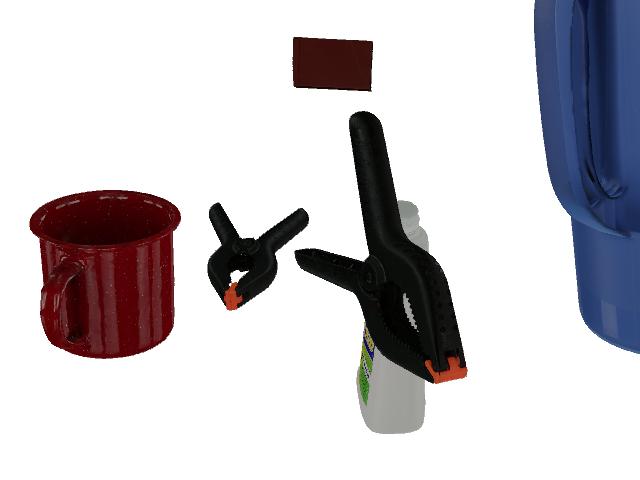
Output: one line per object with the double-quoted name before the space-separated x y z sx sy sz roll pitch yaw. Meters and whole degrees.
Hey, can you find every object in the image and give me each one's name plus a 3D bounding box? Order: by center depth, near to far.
"pitcher" 0.181 -0.061 0.559 0.149 0.243 0.145 -5 22 5
"mug" -0.138 0.027 0.669 0.093 0.081 0.117 9 25 14
"clamp" 0.050 0.015 0.806 0.036 0.165 0.210 -8 43 -30
"bleach bottle" 0.073 0.068 1.030 0.068 0.251 0.102 -2 37 -3
"foam brick" 0.012 -0.180 1.092 0.078 0.051 0.053 2 11 -7
"clamp" -0.074 0.012 1.225 0.120 0.039 0.171 -6 42 6
